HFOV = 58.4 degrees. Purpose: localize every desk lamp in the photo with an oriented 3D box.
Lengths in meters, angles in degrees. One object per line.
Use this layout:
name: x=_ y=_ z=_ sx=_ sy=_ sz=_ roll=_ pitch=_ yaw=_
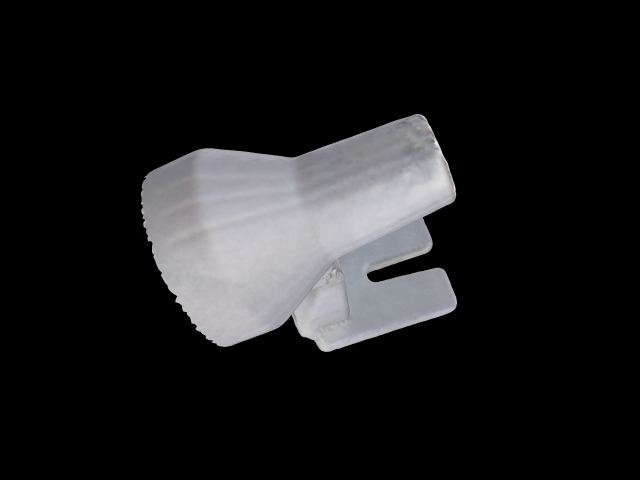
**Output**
desk lamp: x=0.004 y=0.001 z=0.400 sx=0.203 sy=0.213 sz=0.118 roll=-17 pitch=68 yaw=-7
